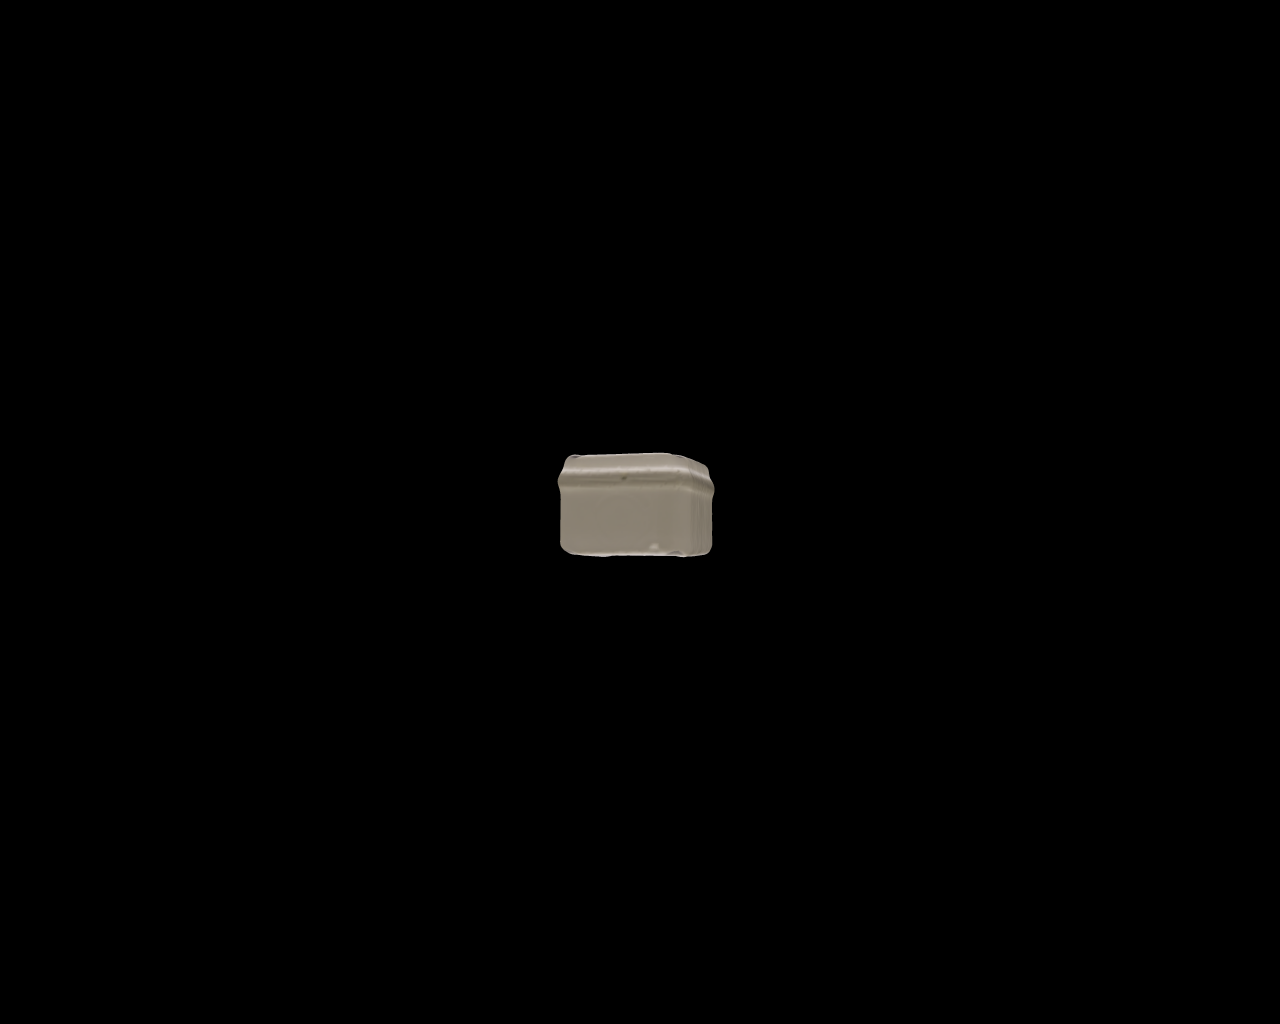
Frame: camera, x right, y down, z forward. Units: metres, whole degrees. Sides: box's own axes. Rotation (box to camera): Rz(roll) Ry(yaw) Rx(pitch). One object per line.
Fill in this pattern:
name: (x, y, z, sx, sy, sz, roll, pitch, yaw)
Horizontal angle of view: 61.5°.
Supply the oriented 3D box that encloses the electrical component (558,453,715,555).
electrical component: (0.001, -0.003, 0.650, 0.078, 0.057, 0.113, 0, -2, 11)
